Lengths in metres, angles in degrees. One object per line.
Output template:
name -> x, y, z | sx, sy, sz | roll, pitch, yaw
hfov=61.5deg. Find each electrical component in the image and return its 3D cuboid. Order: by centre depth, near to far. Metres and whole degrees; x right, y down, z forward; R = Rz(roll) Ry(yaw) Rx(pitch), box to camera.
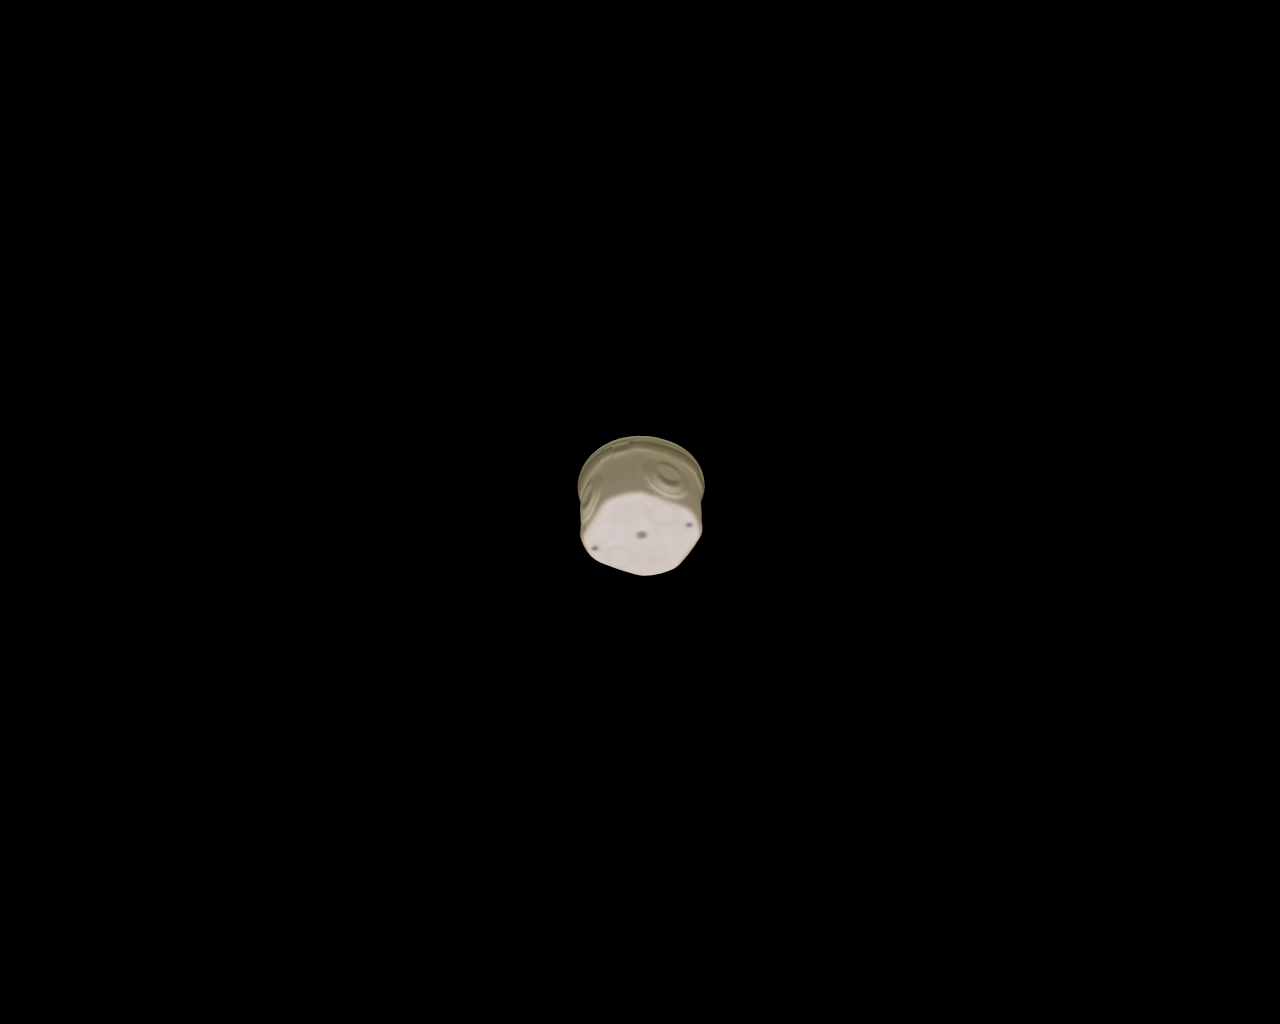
electrical component -> 0.001, -0.003, 0.650 | 0.080, 0.080, 0.051 | 0, 43, 0
